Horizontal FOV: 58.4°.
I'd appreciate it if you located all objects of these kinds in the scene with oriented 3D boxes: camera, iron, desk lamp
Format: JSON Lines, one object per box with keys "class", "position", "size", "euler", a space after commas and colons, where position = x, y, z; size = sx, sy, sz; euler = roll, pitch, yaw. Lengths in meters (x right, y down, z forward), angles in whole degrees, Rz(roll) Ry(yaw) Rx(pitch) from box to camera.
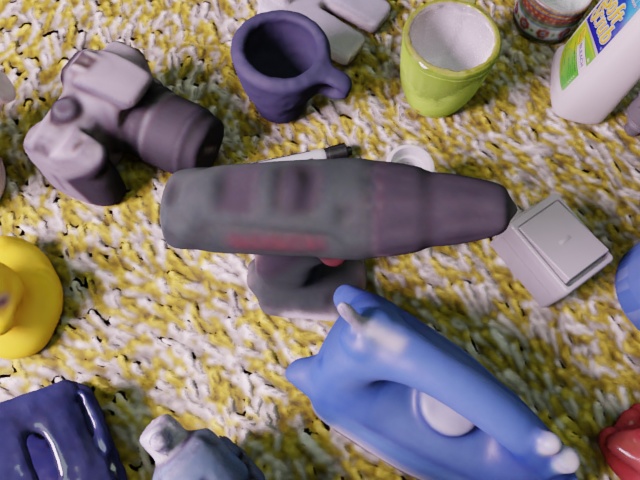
{"class": "camera", "position": [-0.169, -0.101, 0.522], "size": [0.136, 0.101, 0.143], "euler": [25, 69, 5]}
{"class": "iron", "position": [0.106, 0.126, 0.435], "size": [0.258, 0.141, 0.119], "euler": [30, 70, 7]}
{"class": "desk lamp", "position": [-0.019, -0.315, 0.556], "size": [0.203, 0.213, 0.118], "euler": [32, 70, 8]}

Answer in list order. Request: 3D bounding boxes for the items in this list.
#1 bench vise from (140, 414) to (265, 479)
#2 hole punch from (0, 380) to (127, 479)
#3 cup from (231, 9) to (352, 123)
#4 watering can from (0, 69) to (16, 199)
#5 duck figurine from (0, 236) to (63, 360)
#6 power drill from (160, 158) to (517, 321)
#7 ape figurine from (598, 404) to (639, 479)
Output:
{"class": "bench vise", "position": [-0.045, 0.200, 0.352], "size": [0.207, 0.220, 0.121], "euler": [25, 69, 5]}
{"class": "hole punch", "position": [-0.207, 0.163, 0.422], "size": [0.101, 0.091, 0.108], "euler": [-26, 73, -14]}
{"class": "cup", "position": [-0.026, -0.152, 0.556], "size": [0.117, 0.095, 0.092], "euler": [26, 69, 6]}
{"class": "watering can", "position": [-0.335, -0.092, 0.454], "size": [0.101, 0.194, 0.173], "euler": [40, 71, 11]}
{"class": "duck figurine", "position": [-0.261, 0.040, 0.468], "size": [0.077, 0.086, 0.104], "euler": [-10, 70, -8]}
{"class": "power drill", "position": [0.004, 0.002, 0.439], "size": [0.229, 0.208, 0.075], "euler": [4, 69, -3]}
{"class": "ape figurine", "position": [0.273, 0.165, 0.460], "size": [0.078, 0.092, 0.076], "euler": [5, 69, -2]}
